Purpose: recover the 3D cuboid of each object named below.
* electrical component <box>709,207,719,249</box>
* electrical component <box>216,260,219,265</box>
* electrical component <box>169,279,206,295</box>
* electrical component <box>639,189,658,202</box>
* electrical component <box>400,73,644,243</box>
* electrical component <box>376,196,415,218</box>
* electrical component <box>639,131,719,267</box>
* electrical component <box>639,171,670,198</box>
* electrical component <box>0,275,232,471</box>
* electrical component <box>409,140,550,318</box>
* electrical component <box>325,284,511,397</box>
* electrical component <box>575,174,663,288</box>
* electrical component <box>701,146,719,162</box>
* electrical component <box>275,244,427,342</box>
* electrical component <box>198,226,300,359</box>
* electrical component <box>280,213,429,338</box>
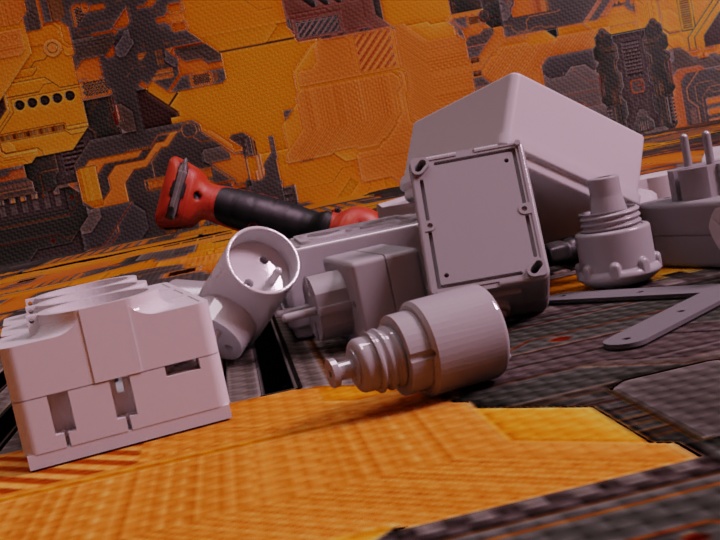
[{"bbox_3d":[0.219,-0.022,0.557,0.081,0.043,0.043,-14,7,-25],"label":"electrical component"},{"bbox_3d":[-0.094,0.010,0.838,0.048,0.048,0.062,-11,13,4],"label":"electrical component"},{"bbox_3d":[-0.095,0.024,0.704,0.055,0.045,0.045,-9,7,19],"label":"electrical component"},{"bbox_3d":[0.196,-0.039,0.795,0.061,0.035,0.035,-20,10,-41],"label":"electrical component"},{"bbox_3d":[0.100,-0.064,0.667,0.109,0.056,0.109,20,-20,-27],"label":"electrical component"},{"bbox_3d":[0.065,-0.031,0.832,0.079,0.063,0.121,-8,7,29],"label":"electrical component"},{"bbox_3d":[0.202,-0.043,0.630,0.047,0.075,0.083,-14,7,-23],"label":"electrical component"},{"bbox_3d":[0.197,-0.066,0.857,0.138,0.073,0.052,-12,6,-4],"label":"electrical component"},{"bbox_3d":[-0.125,0.041,0.528,0.089,0.061,0.150,-13,6,-16],"label":"electrical component"},{"bbox_3d":[0.065,-0.011,0.578,0.062,0.096,0.061,-10,-23,5],"label":"electrical component"},{"bbox_3d":[0.024,0.032,0.437,0.078,0.040,0.040,-14,7,-19],"label":"electrical component"},{"bbox_3d":[0.143,-0.022,0.610,0.048,0.062,0.048,-11,6,1],"label":"electrical component"},{"bbox_3d":[0.334,-0.083,0.859,0.074,0.052,0.138,-6,8,41],"label":"electrical component"},{"bbox_3d":[-0.009,0.017,0.597,0.077,0.047,0.066,-13,7,-14],"label":"electrical component"},{"bbox_3d":[-0.075,0.024,0.620,0.079,0.043,0.077,-60,4,-35],"label":"electrical component"},{"bbox_3d":[0.000,0.000,0.697,0.109,0.056,0.109,-12,6,-6],"label":"electrical component"}]
